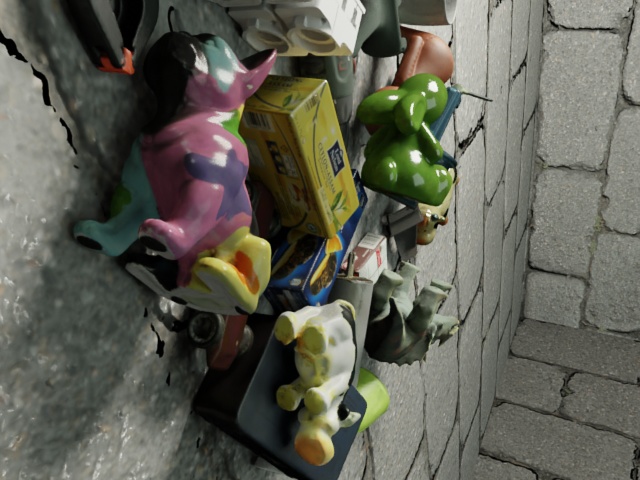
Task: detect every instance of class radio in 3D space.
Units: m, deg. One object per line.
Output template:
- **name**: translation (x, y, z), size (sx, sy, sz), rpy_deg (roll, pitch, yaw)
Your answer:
- **radio**: translation (-0.038, 0.199, 0.650), size (0.229, 0.073, 0.131), rpy_deg (51, 54, -37)

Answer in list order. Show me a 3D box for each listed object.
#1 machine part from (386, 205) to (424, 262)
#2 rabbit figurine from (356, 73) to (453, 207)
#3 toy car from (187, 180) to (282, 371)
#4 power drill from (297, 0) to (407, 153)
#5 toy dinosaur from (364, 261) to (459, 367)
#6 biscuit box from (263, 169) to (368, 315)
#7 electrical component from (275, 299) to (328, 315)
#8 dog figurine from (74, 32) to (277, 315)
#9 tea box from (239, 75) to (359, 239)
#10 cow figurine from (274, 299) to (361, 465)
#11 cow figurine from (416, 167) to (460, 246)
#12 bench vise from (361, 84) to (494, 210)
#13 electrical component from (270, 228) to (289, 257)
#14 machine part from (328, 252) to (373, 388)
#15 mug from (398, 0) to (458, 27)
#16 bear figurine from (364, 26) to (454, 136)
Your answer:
- **machine part**: translation (0.164, -0.014, 1.030), size (0.084, 0.039, 0.138), rpy_deg (-32, 141, -15)
- **rabbit figurine**: translation (0.110, -0.145, 0.718), size (0.159, 0.121, 0.170), rpy_deg (12, 94, -56)
- **toy car**: translation (-0.091, 0.033, 0.565), size (0.089, 0.053, 0.202), rpy_deg (53, 48, -69)
- **power drill**: translation (0.038, -0.243, 0.708), size (0.207, 0.086, 0.231), rpy_deg (-44, 133, -38)
- **toy dinosaur**: translation (0.131, 0.145, 0.910), size (0.404, 0.131, 0.192), rpy_deg (1, 110, -63)
- **biscuit box**: translation (-0.001, -0.002, 0.667), size (0.203, 0.059, 0.062), rpy_deg (-66, 146, -35)
- **electrical component**: translation (-0.017, 0.087, 0.731), size (0.119, 0.048, 0.074), rpy_deg (-18, 115, -58)
- **dog figurine**: translation (-0.093, -0.065, 0.467), size (0.191, 0.109, 0.219), rpy_deg (46, 54, -45)
- **tea box**: translation (-0.027, -0.089, 0.591), size (0.068, 0.098, 0.169), rpy_deg (-51, 143, -29)
- **cow figurine**: translation (0.005, 0.153, 0.589), size (0.098, 0.068, 0.167), rpy_deg (-15, 107, -52)
- **cow figurine**: translation (0.234, -0.079, 1.117), size (0.195, 0.086, 0.127), rpy_deg (-70, 157, -14)
- **bench vise**: translation (0.188, -0.171, 0.938), size (0.240, 0.129, 0.223), rpy_deg (-62, 160, 2)
- **electrical component**: translation (-0.042, 0.008, 0.683), size (0.063, 0.021, 0.094), rpy_deg (18, 83, -62)
- **machine part**: translation (0.031, 0.138, 0.805), size (0.079, 0.079, 0.243), rpy_deg (5, 93, -63)
- **mug**: translation (0.157, -0.388, 0.845), size (0.080, 0.107, 0.109), rpy_deg (56, 46, -56)
- **bear figurine**: translation (0.117, -0.231, 0.838), size (0.196, 0.132, 0.120), rpy_deg (-50, 135, -12)
